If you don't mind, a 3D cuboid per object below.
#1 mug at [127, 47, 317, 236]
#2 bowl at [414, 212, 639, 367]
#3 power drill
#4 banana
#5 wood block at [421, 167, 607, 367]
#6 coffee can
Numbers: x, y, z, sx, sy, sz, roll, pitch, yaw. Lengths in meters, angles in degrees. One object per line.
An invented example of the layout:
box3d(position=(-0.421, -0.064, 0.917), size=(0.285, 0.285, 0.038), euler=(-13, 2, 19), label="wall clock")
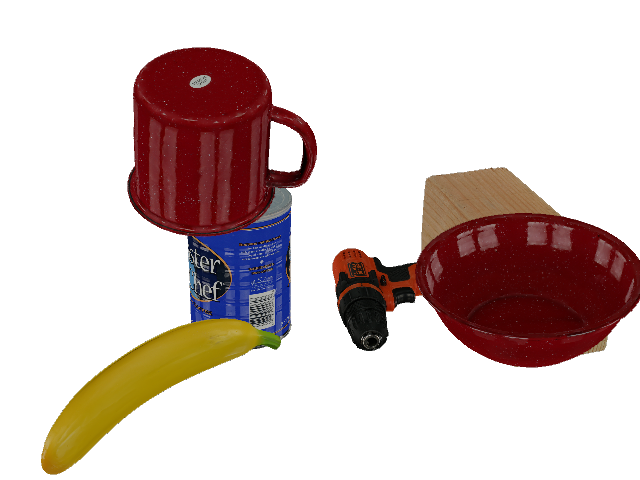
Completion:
box3d(position=(-0.060, -0.061, 0.647), size=(0.117, 0.081, 0.093), euler=(10, 43, 4), label="mug")
box3d(position=(0.149, 0.043, 0.774), size=(0.162, 0.055, 0.162), euler=(-3, 32, 2), label="bowl")
box3d(position=(0.110, 0.059, 1.183), size=(0.187, 0.057, 0.184), euler=(-3, 28, -5), label="power drill")
box3d(position=(-0.123, 0.105, 0.765), size=(0.198, 0.069, 0.037), euler=(-28, 39, -2), label="banana")
box3d(position=(0.174, 0.017, 0.980), size=(0.090, 0.090, 0.206), euler=(-8, 29, -15), label="wood block")
box3d(position=(-0.079, 0.022, 1.047), size=(0.103, 0.140, 0.103), euler=(1, 24, 0), label="coffee can")
